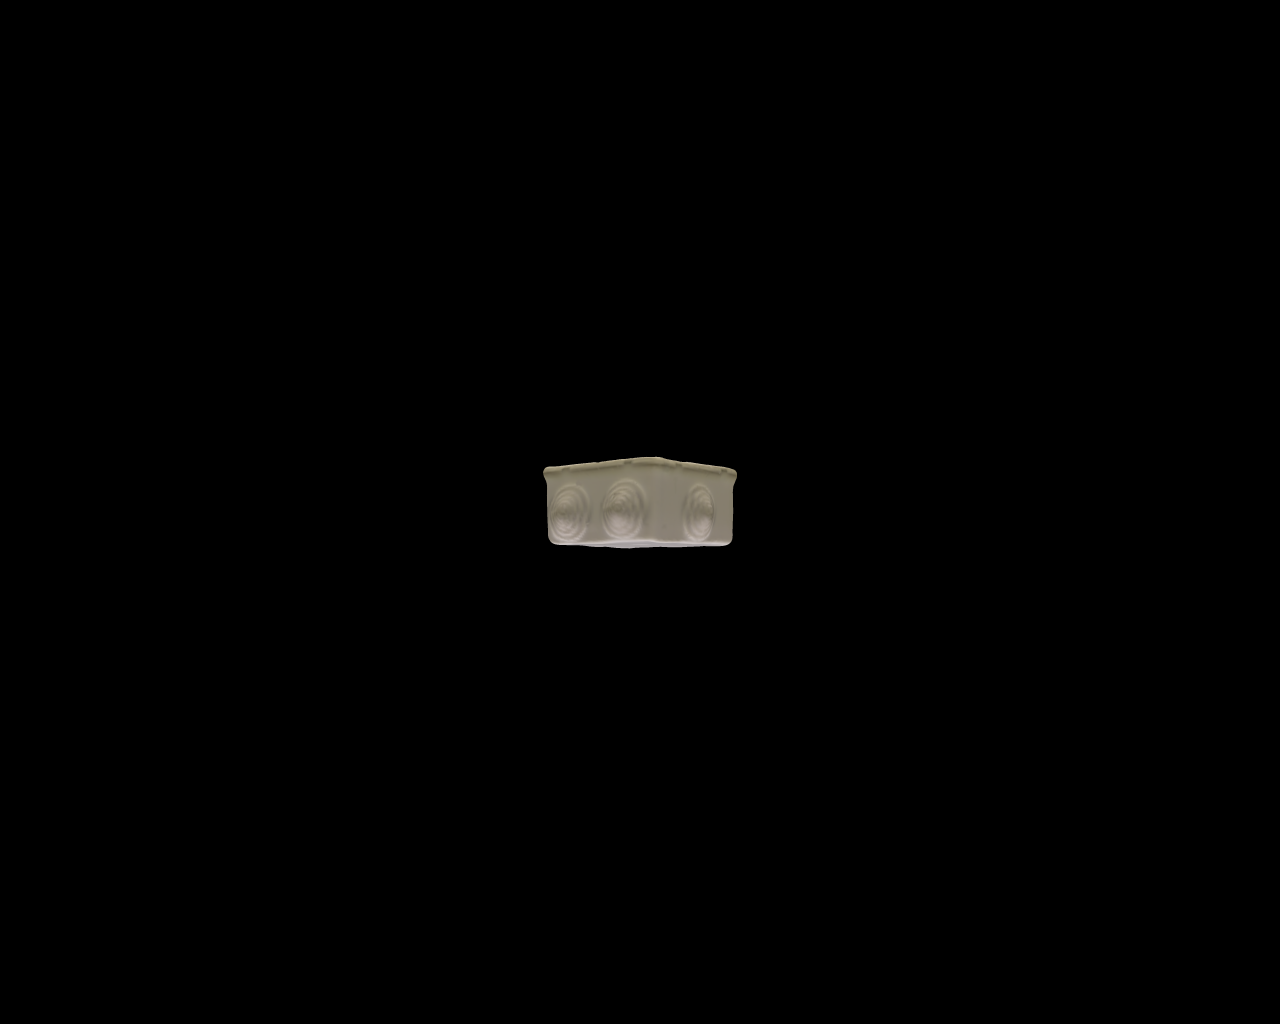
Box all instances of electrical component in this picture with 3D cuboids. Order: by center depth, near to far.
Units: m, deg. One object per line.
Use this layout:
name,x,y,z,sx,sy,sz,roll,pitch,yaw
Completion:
electrical component,0.001,-0.003,0.650,0.099,0.048,0.100,-3,-5,37
